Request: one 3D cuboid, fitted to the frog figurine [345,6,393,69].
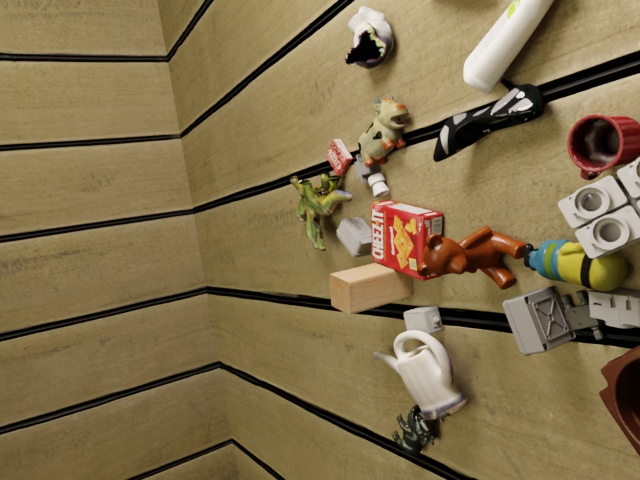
[{"bbox_3d":[0.129,-0.525,1.330,0.163,0.123,0.134,-79,-1,-46],"label":"frog figurine"}]

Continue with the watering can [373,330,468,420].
[{"bbox_3d":[0.253,0.349,1.329,0.226,0.105,0.342,63,156,12],"label":"watering can"}]

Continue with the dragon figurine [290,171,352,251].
[{"bbox_3d":[0.005,-0.082,1.621,0.415,0.123,0.239,-140,41,-61],"label":"dragon figurine"}]
